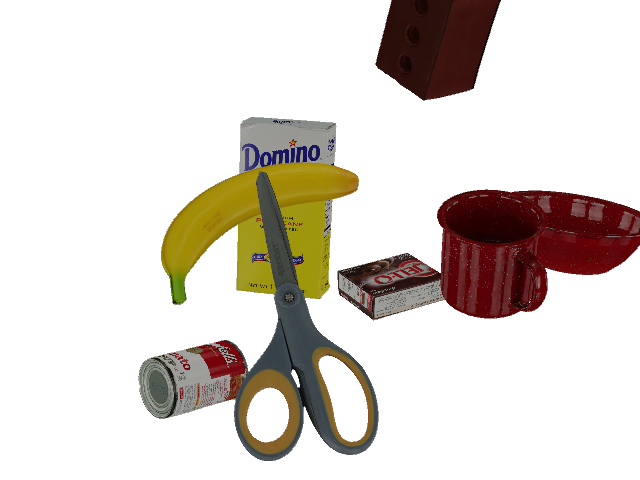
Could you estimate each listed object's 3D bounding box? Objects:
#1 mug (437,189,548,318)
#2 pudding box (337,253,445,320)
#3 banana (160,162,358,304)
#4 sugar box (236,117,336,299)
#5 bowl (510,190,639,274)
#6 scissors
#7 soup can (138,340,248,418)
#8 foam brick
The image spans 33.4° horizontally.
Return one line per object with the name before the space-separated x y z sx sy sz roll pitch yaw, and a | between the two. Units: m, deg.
mug | 0.153 0.019 0.918 0.093 0.081 0.117 -20 37 -27
pudding box | 0.091 0.058 1.368 0.113 0.039 0.090 -16 26 -25
banana | -0.060 -0.022 0.879 0.197 0.069 0.037 -34 -5 -23
sugar box | -0.036 -0.033 1.083 0.093 0.176 0.048 5 16 12
bowl | 0.261 -0.005 1.110 0.162 0.055 0.162 5 18 -2
scissors | -0.034 0.053 0.677 0.096 0.202 0.016 -26 -24 -9
soup can | -0.139 0.151 1.165 0.102 0.068 0.069 -9 6 -43
foam brick | 0.079 -0.142 0.716 0.051 0.078 0.053 -21 48 -36
